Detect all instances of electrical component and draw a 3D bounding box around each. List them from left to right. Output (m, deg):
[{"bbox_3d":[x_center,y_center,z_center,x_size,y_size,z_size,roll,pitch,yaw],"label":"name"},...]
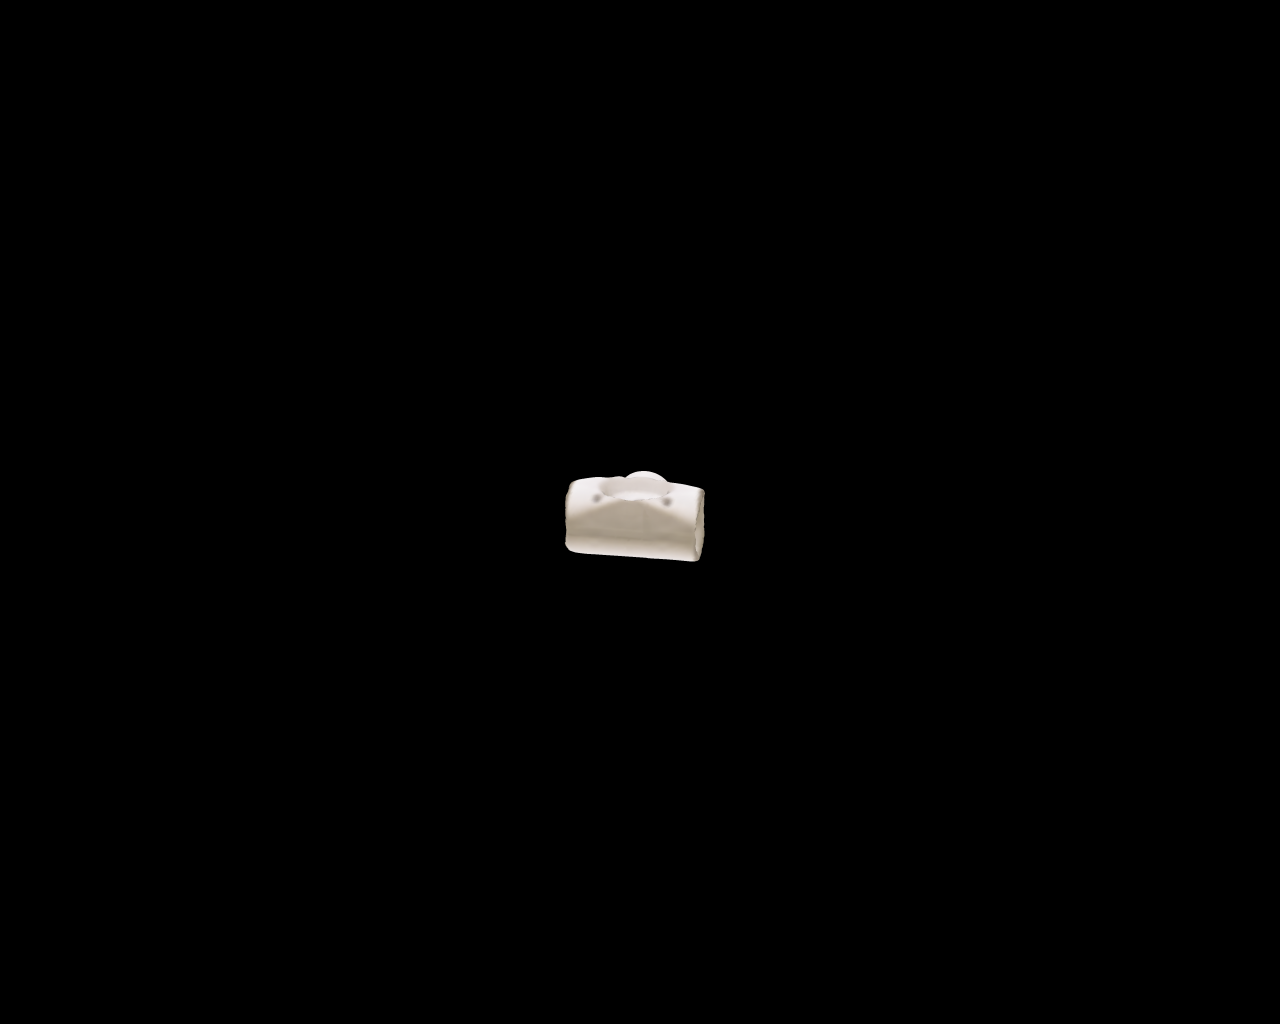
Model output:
[{"bbox_3d":[0.001,-0.003,0.650,0.077,0.044,0.079,4,24,9],"label":"electrical component"}]
